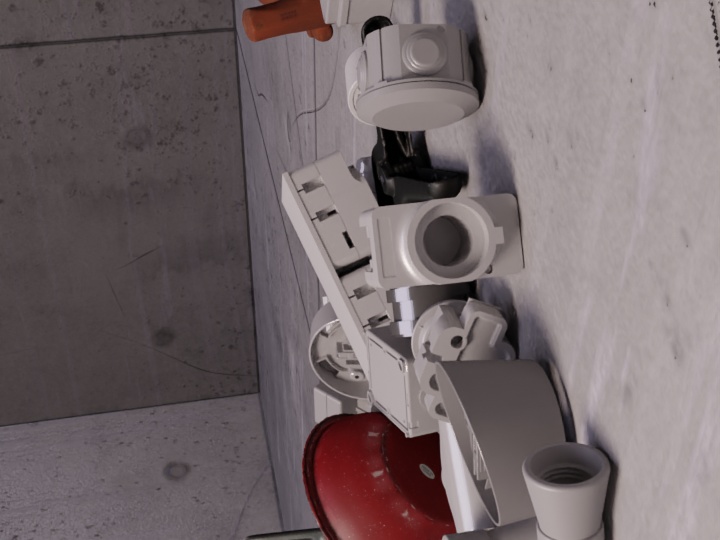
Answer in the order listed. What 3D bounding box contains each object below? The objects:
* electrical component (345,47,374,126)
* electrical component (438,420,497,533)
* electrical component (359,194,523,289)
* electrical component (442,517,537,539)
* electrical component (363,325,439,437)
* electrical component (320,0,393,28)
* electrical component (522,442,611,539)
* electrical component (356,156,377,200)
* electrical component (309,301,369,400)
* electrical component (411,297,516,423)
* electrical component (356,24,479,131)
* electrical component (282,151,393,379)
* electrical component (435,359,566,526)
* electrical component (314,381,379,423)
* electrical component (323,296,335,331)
[{"bbox_3d":[0.015,-0.156,0.897,0.047,0.055,0.055,-101,9,-47],"label":"electrical component"},{"bbox_3d":[0.078,0.139,0.737,0.079,0.044,0.077,114,148,-73],"label":"electrical component"},{"bbox_3d":[0.050,-0.018,0.661,0.056,0.089,0.050,-177,80,-81],"label":"electrical component"},{"bbox_3d":[0.083,0.178,0.669,0.044,0.065,0.044,174,90,-81],"label":"electrical component"},{"bbox_3d":[0.044,0.077,0.816,0.096,0.061,0.061,-147,51,-65],"label":"electrical component"},{"bbox_3d":[-0.004,-0.271,0.918,0.113,0.057,0.078,102,160,-62],"label":"electrical component"},{"bbox_3d":[0.109,0.128,0.558,0.044,0.044,0.065,-119,19,-67],"label":"electrical component"},{"bbox_3d":[0.016,-0.076,1.004,0.035,0.035,0.061,-148,49,-78],"label":"electrical component"},{"bbox_3d":[0.000,0.073,1.022,0.064,0.099,0.099,-98,7,-54],"label":"electrical component"},{"bbox_3d":[0.065,0.053,0.707,0.057,0.058,0.078,-108,38,-69],"label":"electrical component"},{"bbox_3d":[0.037,-0.124,0.705,0.080,0.080,0.051,127,141,-77],"label":"electrical component"},{"bbox_3d":[0.000,0.000,0.923,0.186,0.060,0.105,64,172,6],"label":"electrical component"},{"bbox_3d":[0.081,0.098,0.629,0.099,0.064,0.099,173,90,-81],"label":"electrical component"},{"bbox_3d":[0.008,0.134,1.111,0.076,0.083,0.047,25,131,33],"label":"electrical component"},{"bbox_3d":[-0.003,0.046,1.110,0.081,0.064,0.042,-158,61,-80],"label":"electrical component"}]
